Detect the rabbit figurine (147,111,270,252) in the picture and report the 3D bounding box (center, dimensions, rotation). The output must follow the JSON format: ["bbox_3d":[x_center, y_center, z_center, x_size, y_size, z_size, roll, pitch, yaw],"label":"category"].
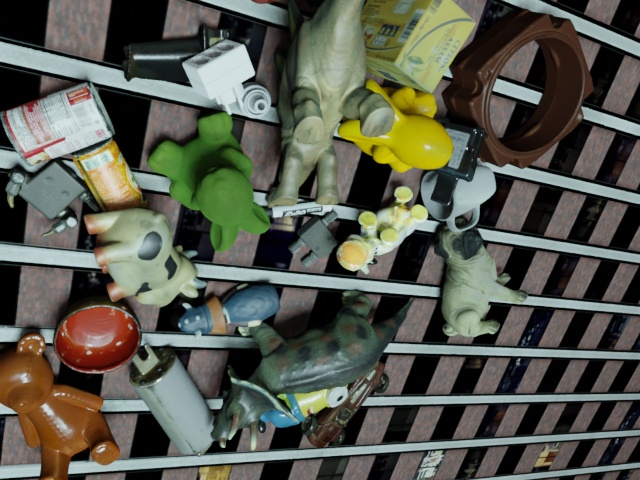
[{"bbox_3d":[-0.133,-0.061,0.671,0.121,0.170,0.158,-25,121,-9],"label":"rabbit figurine"}]

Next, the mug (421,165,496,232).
[{"bbox_3d":[0.233,-0.073,0.867,0.107,0.081,0.109,-20,94,-22],"label":"mug"}]

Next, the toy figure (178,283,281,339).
[{"bbox_3d":[-0.137,0.110,0.816,0.154,0.064,0.057,-16,134,-16],"label":"toy figure"}]

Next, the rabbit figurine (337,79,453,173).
[{"bbox_3d":[0.109,-0.155,0.727,0.162,0.173,0.122,22,108,-34],"label":"rabbit figurine"}]

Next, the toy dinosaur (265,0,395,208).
[{"bbox_3d":[0.003,-0.189,0.615,0.105,0.198,0.471,1,149,-24],"label":"toy dinosaur"}]

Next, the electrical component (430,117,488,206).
[{"bbox_3d":[0.191,-0.113,0.789,0.047,0.075,0.119,10,104,-65],"label":"electrical component"}]

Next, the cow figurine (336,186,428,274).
[{"bbox_3d":[0.085,-0.003,0.829,0.167,0.068,0.098,-36,166,-24],"label":"cow figurine"}]

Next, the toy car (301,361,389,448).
[{"bbox_3d":[0.050,0.305,0.998,0.089,0.053,0.202,36,98,-29],"label":"toy car"}]

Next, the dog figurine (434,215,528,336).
[{"bbox_3d":[0.240,0.068,0.947,0.190,0.121,0.172,41,91,-18],"label":"dog figurine"}]

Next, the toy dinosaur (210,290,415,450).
[{"bbox_3d":[0.007,0.180,0.836,0.405,0.192,0.131,-19,122,-12],"label":"toy dinosaur"}]

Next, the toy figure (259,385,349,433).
[{"bbox_3d":[-0.035,0.264,0.924,0.180,0.082,0.089,-21,84,-4],"label":"toy figure"}]

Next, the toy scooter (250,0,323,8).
[{"bbox_3d":[-0.013,-0.328,0.650,0.184,0.075,0.135,22,107,-28],"label":"toy scooter"}]

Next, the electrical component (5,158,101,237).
[{"bbox_3d":[-0.333,-0.054,0.664,0.078,0.045,0.102,-34,122,-3],"label":"electrical component"}]

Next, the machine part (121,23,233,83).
[{"bbox_3d":[-0.172,-0.221,0.657,0.139,0.039,0.084,-12,126,-19],"label":"machine part"}]

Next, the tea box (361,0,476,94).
[{"bbox_3d":[0.102,-0.255,0.677,0.068,0.170,0.098,27,103,-29],"label":"tea box"}]

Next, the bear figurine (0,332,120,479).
[{"bbox_3d":[-0.378,0.234,0.740,0.120,0.132,0.195,-29,128,-11],"label":"bear figurine"}]

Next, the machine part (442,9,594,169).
[{"bbox_3d":[0.308,-0.227,0.827,0.201,0.087,0.200,-39,123,1],"label":"machine part"}]

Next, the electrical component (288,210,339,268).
[{"bbox_3d":[-0.002,-0.003,0.843,0.094,0.021,0.063,-42,123,0],"label":"electrical component"}]

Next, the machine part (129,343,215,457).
[{"bbox_3d":[-0.225,0.253,0.841,0.079,0.079,0.242,-27,121,-9],"label":"machine part"}]

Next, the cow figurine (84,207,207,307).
[{"bbox_3d":[-0.220,0.027,0.703,0.127,0.085,0.194,-15,151,-16],"label":"cow figurine"}]
